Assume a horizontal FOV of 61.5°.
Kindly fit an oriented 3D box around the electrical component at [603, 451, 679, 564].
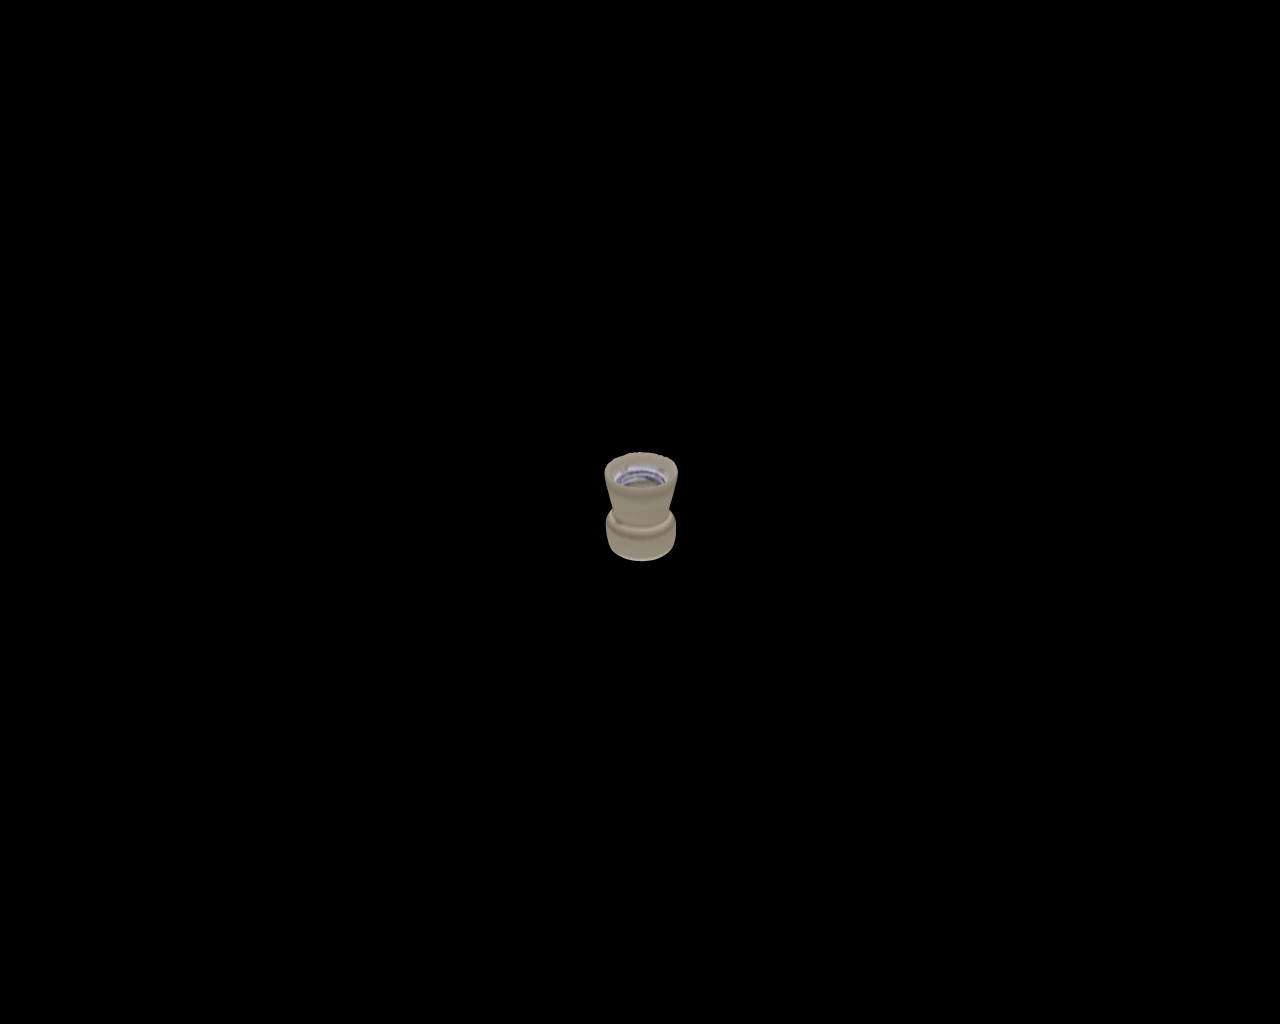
[{"bbox_3d":[0.001,-0.003,0.650,0.045,0.055,0.045,0,33,0],"label":"electrical component"}]
